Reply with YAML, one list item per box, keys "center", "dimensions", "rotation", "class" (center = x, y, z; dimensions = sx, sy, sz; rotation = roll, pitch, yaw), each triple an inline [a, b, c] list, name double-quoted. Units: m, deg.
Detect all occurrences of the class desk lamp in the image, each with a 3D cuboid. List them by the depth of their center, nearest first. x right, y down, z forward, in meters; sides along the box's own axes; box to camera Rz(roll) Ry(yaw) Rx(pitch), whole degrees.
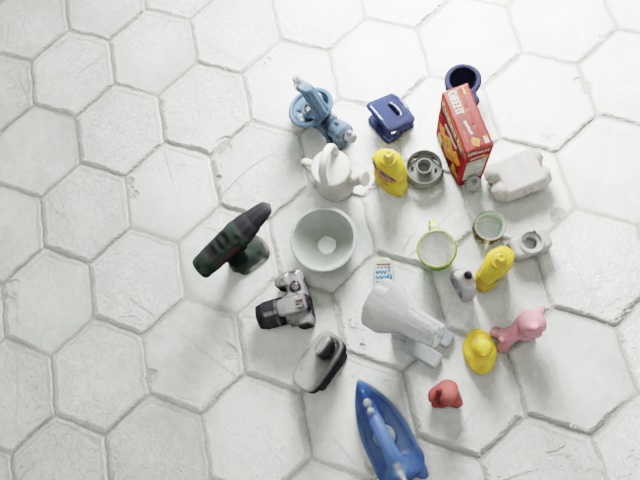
- center: [0.200, 0.187, 1.278]
  dimensions: [0.203, 0.214, 0.118]
  rotation: [30, 82, 14]
  class: "desk lamp"

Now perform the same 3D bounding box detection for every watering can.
- center: [0.036, -0.171, 1.402]
  dimensions: [0.172, 0.194, 0.101]
  rotation: [-3, 75, 7]
  class: "watering can"

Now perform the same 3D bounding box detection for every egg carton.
- center: [0.483, -0.158, 1.402]
  dimensions: [0.150, 0.069, 0.107]
  rotation: [-22, 74, 2]
  class: "egg carton"

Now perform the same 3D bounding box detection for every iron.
- center: [0.138, 0.426, 1.263]
  dimensions: [0.118, 0.141, 0.258]
  rotation: [-28, 74, 0]
  class: "iron"

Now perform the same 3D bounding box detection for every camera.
- center: [-0.090, 0.154, 1.385]
  dimensions: [0.136, 0.101, 0.143]
  rotation: [-16, 74, 4]
  class: "camera"

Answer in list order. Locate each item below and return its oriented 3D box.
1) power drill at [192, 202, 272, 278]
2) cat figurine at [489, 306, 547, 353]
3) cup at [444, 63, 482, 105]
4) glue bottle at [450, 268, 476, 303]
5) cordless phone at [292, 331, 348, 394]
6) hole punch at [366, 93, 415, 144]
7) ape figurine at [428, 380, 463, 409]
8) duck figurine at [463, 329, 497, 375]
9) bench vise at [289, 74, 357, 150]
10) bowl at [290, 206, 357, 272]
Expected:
- center: [-0.191, 0.010, 1.380]
  dimensions: [0.229, 0.208, 0.075]
  rotation: [-40, 74, -3]
  class: "power drill"
- center: [0.454, 0.201, 1.289]
  dimensions: [0.128, 0.118, 0.067]
  rotation: [-27, 74, 0]
  class: "cat figurine"
- center: [0.368, -0.377, 1.461]
  dimensions: [0.091, 0.095, 0.117]
  rotation: [-29, 74, 0]
  class: "cup"
- center: [0.331, 0.094, 1.305]
  dimensions: [0.037, 0.173, 0.078]
  rotation: [-24, 74, 2]
  class: "glue bottle"
- center: [-0.008, 0.275, 1.299]
  dimensions: [0.094, 0.185, 0.148]
  rotation: [30, 82, 14]
  class: "cordless phone"
- center: [0.182, -0.324, 1.475]
  dimensions: [0.101, 0.091, 0.108]
  rotation: [-37, 74, -2]
  class: "hole punch"
- center: [0.286, 0.352, 1.287]
  dimensions: [0.077, 0.092, 0.076]
  rotation: [30, 82, 14]
  class: "ape figurine"
- center: [0.367, 0.252, 1.305]
  dimensions: [0.077, 0.086, 0.104]
  rotation: [-4, 75, 7]
  class: "duck figurine"
- center: [0.008, -0.330, 1.434]
  dimensions: [0.207, 0.220, 0.121]
  rotation: [20, 79, 12]
  class: "bench vise"
- center: [0.013, 0.005, 1.423]
  dimensions: [0.167, 0.075, 0.167]
  rotation: [-2, 75, 7]
  class: "bowl"
